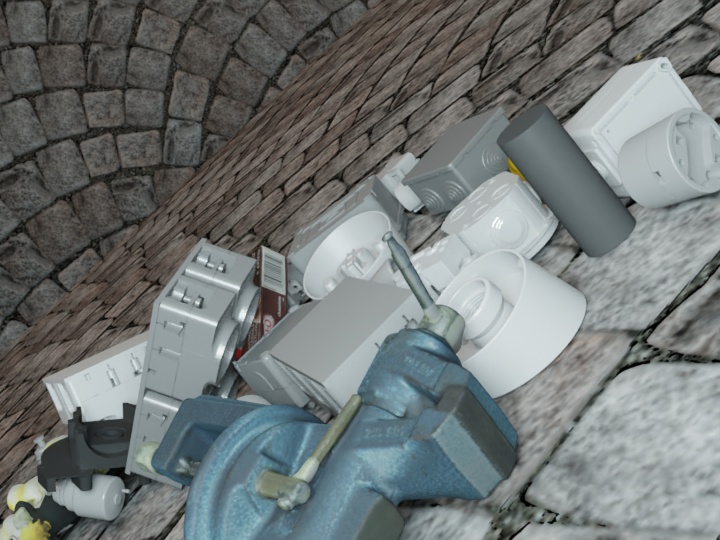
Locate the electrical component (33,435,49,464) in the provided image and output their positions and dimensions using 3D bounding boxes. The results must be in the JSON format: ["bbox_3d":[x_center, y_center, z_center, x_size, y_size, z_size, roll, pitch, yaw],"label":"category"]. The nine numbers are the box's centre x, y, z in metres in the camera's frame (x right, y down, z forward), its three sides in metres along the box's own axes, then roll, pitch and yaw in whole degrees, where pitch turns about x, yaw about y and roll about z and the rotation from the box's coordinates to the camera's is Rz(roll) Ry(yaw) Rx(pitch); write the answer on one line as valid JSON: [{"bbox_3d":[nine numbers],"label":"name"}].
[{"bbox_3d":[-0.322,0.211,1.142,0.040,0.078,0.040,-26,12,6],"label":"electrical component"}]

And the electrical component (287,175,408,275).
[{"bbox_3d":[-0.010,-0.034,1.085,0.113,0.057,0.078,-36,16,19],"label":"electrical component"}]

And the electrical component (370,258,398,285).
[{"bbox_3d":[0.016,0.024,0.883,0.055,0.045,0.045,-38,16,15],"label":"electrical component"}]

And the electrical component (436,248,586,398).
[{"bbox_3d":[0.089,0.036,0.680,0.099,0.064,0.099,-42,26,25],"label":"electrical component"}]

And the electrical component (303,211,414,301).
[{"bbox_3d":[0.000,0.000,0.952,0.099,0.064,0.099,-38,15,13],"label":"electrical component"}]

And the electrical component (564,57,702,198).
[{"bbox_3d":[0.187,-0.095,0.763,0.096,0.061,0.061,-45,16,-14],"label":"electrical component"}]

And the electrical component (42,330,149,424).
[{"bbox_3d":[-0.225,0.102,1.133,0.186,0.060,0.105,-26,7,-27],"label":"electrical component"}]

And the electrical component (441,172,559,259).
[{"bbox_3d":[0.105,-0.032,0.810,0.080,0.051,0.080,-38,15,13],"label":"electrical component"}]

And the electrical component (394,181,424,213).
[{"bbox_3d":[0.062,-0.086,1.087,0.046,0.040,0.040,-41,14,23],"label":"electrical component"}]

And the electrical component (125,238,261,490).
[{"bbox_3d":[-0.140,0.083,0.916,0.105,0.060,0.186,-65,-7,-57],"label":"electrical component"}]

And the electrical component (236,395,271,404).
[{"bbox_3d":[-0.090,0.138,0.832,0.079,0.043,0.077,-45,16,-10],"label":"electrical component"}]

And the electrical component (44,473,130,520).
[{"bbox_3d":[-0.255,0.207,0.995,0.078,0.040,0.040,4,34,17],"label":"electrical component"}]

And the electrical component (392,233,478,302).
[{"bbox_3d":[0.064,0.012,0.778,0.066,0.055,0.048,-29,19,37],"label":"electrical component"}]

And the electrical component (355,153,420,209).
[{"bbox_3d":[0.037,-0.091,1.157,0.063,0.042,0.081,-48,17,-28],"label":"electrical component"}]

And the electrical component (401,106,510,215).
[{"bbox_3d":[0.100,-0.101,1.016,0.099,0.048,0.100,-48,17,-24],"label":"electrical component"}]

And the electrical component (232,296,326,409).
[{"bbox_3d":[-0.044,0.068,0.889,0.096,0.061,0.062,-44,14,-29],"label":"electrical component"}]

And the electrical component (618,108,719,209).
[{"bbox_3d":[0.198,-0.069,0.681,0.055,0.055,0.047,-51,14,-31],"label":"electrical component"}]

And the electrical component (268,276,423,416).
[{"bbox_3d":[0.002,0.061,0.781,0.089,0.061,0.150,-44,15,-11],"label":"electrical component"}]

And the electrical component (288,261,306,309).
[{"bbox_3d":[-0.089,0.029,1.134,0.081,0.042,0.063,-37,17,17],"label":"electrical component"}]
